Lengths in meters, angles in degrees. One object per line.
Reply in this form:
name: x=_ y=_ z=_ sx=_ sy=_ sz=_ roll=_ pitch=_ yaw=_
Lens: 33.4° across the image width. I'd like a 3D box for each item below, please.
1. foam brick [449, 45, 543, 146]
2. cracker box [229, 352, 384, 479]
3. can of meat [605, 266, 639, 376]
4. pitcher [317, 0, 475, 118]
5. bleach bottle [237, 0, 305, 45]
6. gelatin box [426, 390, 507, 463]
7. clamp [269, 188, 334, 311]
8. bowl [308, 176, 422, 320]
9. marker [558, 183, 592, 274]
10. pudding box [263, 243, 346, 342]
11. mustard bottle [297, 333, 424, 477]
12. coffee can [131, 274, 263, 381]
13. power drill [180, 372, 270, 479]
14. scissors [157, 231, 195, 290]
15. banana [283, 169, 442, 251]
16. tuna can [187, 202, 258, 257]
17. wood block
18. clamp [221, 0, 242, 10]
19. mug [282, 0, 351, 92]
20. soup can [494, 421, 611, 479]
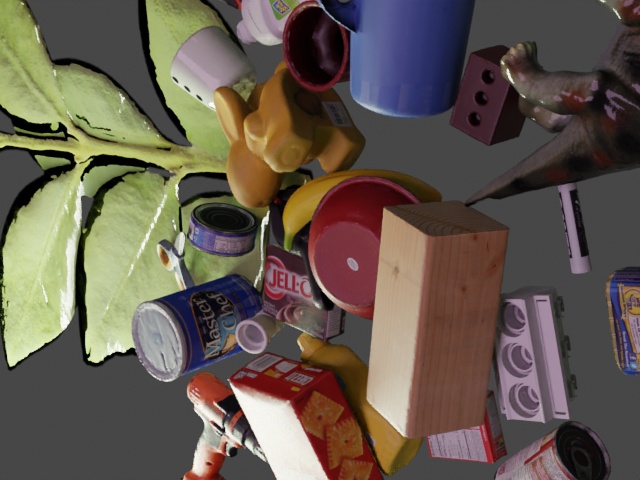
foam brick: x=0.167 y=-0.138 z=1.015 sx=0.053 sy=0.051 sz=0.078 roll=35 pitch=125 yaw=33
cracker box: x=-0.008 y=0.246 z=1.242 sx=0.164 sy=0.072 sz=0.213 roll=5 pitch=122 yaw=60
can of meat: x=0.305 y=0.073 z=0.941 sx=0.084 sy=0.057 sz=0.102 roll=-1 pitch=101 yaw=48
pitcher: x=0.078 y=-0.243 z=1.001 sx=0.149 sy=0.144 sz=0.243 roll=17 pitch=121 yaw=23
bleach bottle: x=-0.018 y=-0.292 z=1.146 sx=0.251 sy=0.067 sz=0.102 roll=-33 pitch=78 yaw=48
gelatin box: x=0.153 y=0.200 z=1.154 sx=0.089 sy=0.030 sz=0.073 roll=-6 pitch=100 yaw=46
clamp: x=-0.008 y=0.001 z=1.220 sx=0.172 sy=0.039 sz=0.120 roll=31 pitch=86 yaw=42
bowl: x=0.045 y=0.018 z=1.101 sx=0.162 sy=0.055 sz=0.162 roll=11 pitch=112 yaw=29
marker: x=0.236 y=-0.029 z=1.004 sx=0.020 sy=0.020 sz=0.121 roll=-4 pitch=100 yaw=46
pudding box: x=-0.018 y=0.059 z=1.274 sx=0.114 sy=0.039 sz=0.090 roll=21 pitch=116 yaw=39
mustard bottle: x=0.038 y=0.179 z=1.240 sx=0.192 sy=0.058 sz=0.096 roll=46 pitch=151 yaw=26
coffee can: x=-0.152 y=0.109 z=1.353 sx=0.103 sy=0.140 sz=0.103 roll=17 pitch=114 yaw=41
power drill: x=-0.120 y=0.295 z=1.443 sx=0.185 sy=0.057 sz=0.188 roll=35 pitch=122 yaw=38
scissors: x=-0.177 y=0.033 z=1.390 sx=0.096 sy=0.016 sz=0.202 roll=62 pitch=163 yaw=-8
banana: x=0.033 y=-0.044 z=1.155 sx=0.198 sy=0.037 sz=0.069 roll=-15 pitch=120 yaw=29
tuna can: x=-0.120 y=-0.014 z=1.321 sx=0.086 sy=0.085 sz=0.034 roll=32 pitch=122 yaw=34
wood block: x=0.110 y=0.076 z=1.033 sx=0.091 sy=0.090 sz=0.206 roll=-142 pitch=52 yaw=-58
clamp: x=-0.137 y=-0.356 z=1.263 sx=0.165 sy=0.036 sz=0.210 roll=-31 pitch=82 yaw=46
mug: x=0.013 y=-0.205 z=1.127 sx=0.117 sy=0.081 sz=0.093 roll=-10 pitch=95 yaw=46
soup can: x=0.229 y=0.232 z=1.061 sx=0.068 sy=0.068 sz=0.102 roll=57 pitch=135 yaw=15
